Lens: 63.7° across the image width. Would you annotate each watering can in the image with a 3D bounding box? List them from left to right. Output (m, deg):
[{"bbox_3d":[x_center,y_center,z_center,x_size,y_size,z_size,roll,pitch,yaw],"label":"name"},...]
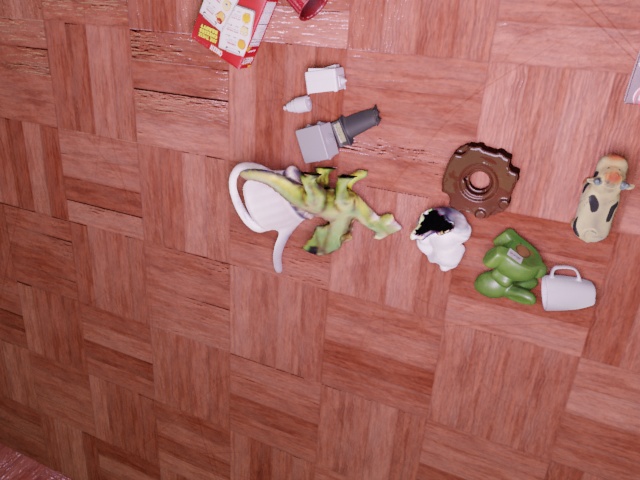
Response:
[{"bbox_3d":[-0.112,-0.069,1.418,0.223,0.106,0.342,-15,115,26],"label":"watering can"}]

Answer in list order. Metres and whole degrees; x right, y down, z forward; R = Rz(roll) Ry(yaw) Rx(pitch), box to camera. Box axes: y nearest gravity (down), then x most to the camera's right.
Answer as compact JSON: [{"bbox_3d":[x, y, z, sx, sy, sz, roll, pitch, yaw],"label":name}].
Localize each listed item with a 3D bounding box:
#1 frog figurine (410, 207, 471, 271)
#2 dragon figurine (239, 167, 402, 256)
[{"bbox_3d":[0.307,-0.003,1.261,0.136,0.126,0.157,-29,132,22],"label":"frog figurine"},{"bbox_3d":[0.004,-0.066,1.304,0.410,0.124,0.239,2,112,-3],"label":"dragon figurine"}]
